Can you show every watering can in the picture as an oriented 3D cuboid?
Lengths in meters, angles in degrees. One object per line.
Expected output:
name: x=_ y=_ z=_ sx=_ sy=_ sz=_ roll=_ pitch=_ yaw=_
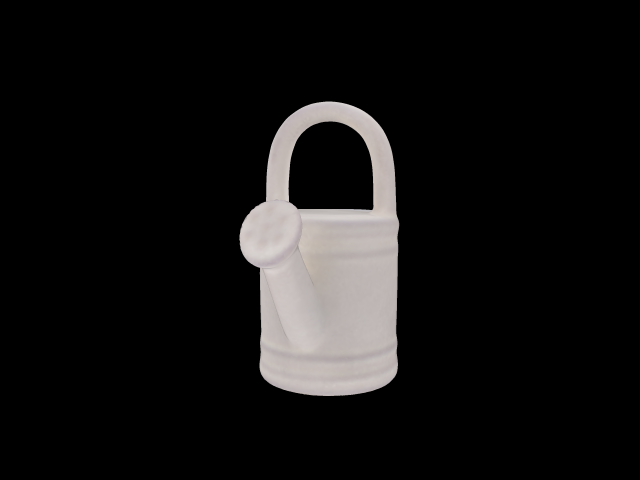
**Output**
watering can: x=0.006 y=0.002 z=0.399 sx=0.101 sy=0.194 sz=0.173 roll=0 pitch=7 yaw=1
